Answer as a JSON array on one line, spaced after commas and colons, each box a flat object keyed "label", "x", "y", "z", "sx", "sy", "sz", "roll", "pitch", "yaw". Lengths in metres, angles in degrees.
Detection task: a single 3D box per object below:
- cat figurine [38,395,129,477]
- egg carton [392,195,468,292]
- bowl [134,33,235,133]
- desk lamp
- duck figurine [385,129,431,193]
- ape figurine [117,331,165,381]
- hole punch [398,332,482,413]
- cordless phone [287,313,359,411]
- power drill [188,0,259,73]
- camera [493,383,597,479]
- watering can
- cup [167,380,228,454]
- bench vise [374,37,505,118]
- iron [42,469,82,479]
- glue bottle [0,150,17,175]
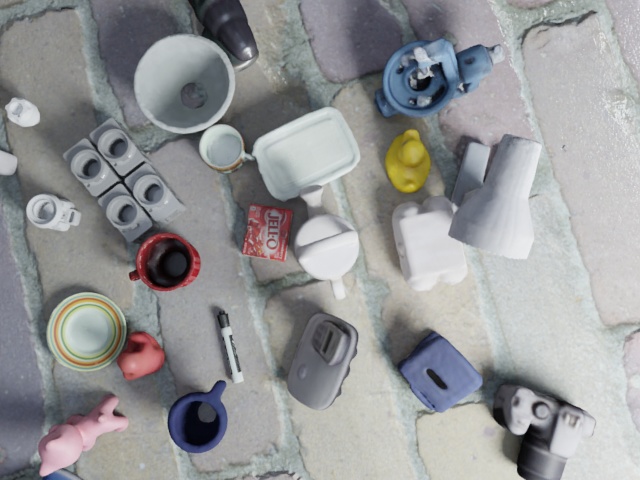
[{"label": "cat figurine", "x": -0.380, "y": 0.307, "z": 0.897, "sx": 0.128, "sy": 0.117, "sz": 0.067, "roll": -33, "pitch": 86, "yaw": -2}, {"label": "egg carton", "x": 0.179, "y": 0.006, "z": 0.945, "sx": 0.107, "sy": 0.069, "sz": 0.150, "roll": -13, "pitch": 85, "yaw": -1}, {"label": "bowl", "x": -0.220, "y": -0.253, "z": 0.963, "sx": 0.167, "sy": 0.074, "sz": 0.167, "roll": 0, "pitch": 85, "yaw": 0}, {"label": "desk lamp", "x": 0.266, "y": -0.069, "z": 0.879, "sx": 0.118, "sy": 0.213, "sz": 0.203, "roll": 15, "pitch": 86, "yaw": 2}, {"label": "duck figurine", "x": 0.150, "y": -0.133, "z": 0.948, "sx": 0.077, "sy": 0.086, "sz": 0.105, "roll": 0, "pitch": 85, "yaw": 0}, {"label": "ape figurine", "x": -0.295, "y": 0.190, "z": 0.919, "sx": 0.076, "sy": 0.092, "sz": 0.078, "roll": 29, "pitch": 86, "yaw": 3}, {"label": "hole punch", "x": 0.190, "y": 0.216, "z": 0.917, "sx": 0.101, "sy": 0.091, "sz": 0.108, "roll": -43, "pitch": 86, "yaw": -3}, {"label": "cordless phone", "x": 0.005, "y": 0.190, "z": 0.872, "sx": 0.094, "sy": 0.185, "sz": 0.148, "roll": 18, "pitch": 86, "yaw": 2}, {"label": "power drill", "x": -0.155, "y": -0.347, "z": 0.904, "sx": 0.075, "sy": 0.208, "sz": 0.229, "roll": -33, "pitch": 86, "yaw": -2}, {"label": "camera", "x": 0.347, "y": 0.313, "z": 0.904, "sx": 0.143, "sy": 0.101, "sz": 0.137, "roll": 19, "pitch": 86, "yaw": 2}, {"label": "watering can", "x": 0.006, "y": 0.004, "z": 0.883, "sx": 0.101, "sy": 0.194, "sz": 0.173, "roll": -38, "pitch": 86, "yaw": -3}, {"label": "cup", "x": -0.180, "y": 0.269, "z": 0.911, "sx": 0.091, "sy": 0.095, "sz": 0.118, "roll": 31, "pitch": 86, "yaw": 3}, {"label": "bench vise", "x": 0.187, "y": -0.280, "z": 0.893, "sx": 0.207, "sy": 0.219, "sz": 0.121, "roll": -37, "pitch": 86, "yaw": -3}, {"label": "iron", "x": -0.375, "y": 0.474, "z": 0.871, "sx": 0.118, "sy": 0.141, "sz": 0.258, "roll": -37, "pitch": 86, "yaw": -3}, {"label": "glue bottle", "x": -0.559, "y": -0.139, "z": 0.905, "sx": 0.078, "sy": 0.173, "sz": 0.037, "roll": 8, "pitch": 85, "yaw": 1}]
